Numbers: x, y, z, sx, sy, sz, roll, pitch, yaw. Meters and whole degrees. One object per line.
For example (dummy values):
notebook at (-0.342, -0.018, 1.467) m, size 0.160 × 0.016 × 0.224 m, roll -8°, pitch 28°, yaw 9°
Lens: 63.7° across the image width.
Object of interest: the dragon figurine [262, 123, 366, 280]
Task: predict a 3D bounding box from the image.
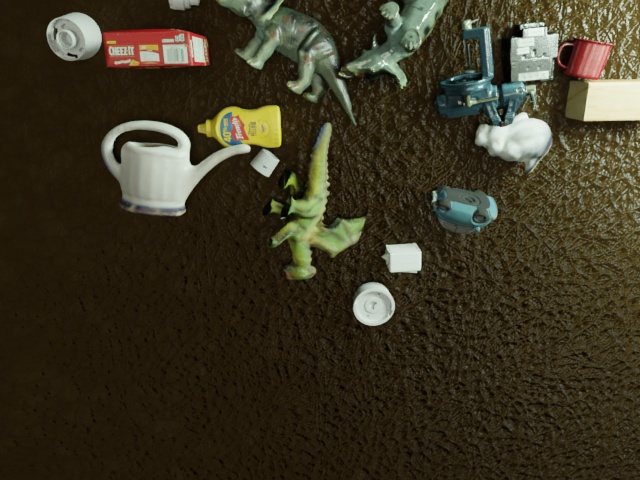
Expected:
dragon figurine at (0.004, -0.064, 1.278) m, size 0.241 × 0.124 × 0.405 m, roll 24°, pitch 109°, yaw -29°

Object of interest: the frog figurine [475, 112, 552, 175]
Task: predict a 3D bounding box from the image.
frog figurine at (0.456, -0.246, 1.217) m, size 0.159 × 0.121 × 0.139 m, roll 30°, pitch 73°, yaw -3°

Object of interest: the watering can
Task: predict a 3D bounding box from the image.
watering can at (-0.342, -0.155, 1.200) m, size 0.348 × 0.105 × 0.221 m, roll 10°, pitch 109°, yaw 3°
